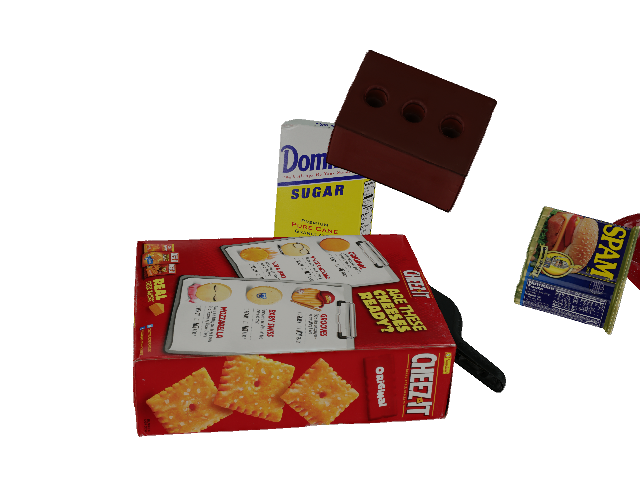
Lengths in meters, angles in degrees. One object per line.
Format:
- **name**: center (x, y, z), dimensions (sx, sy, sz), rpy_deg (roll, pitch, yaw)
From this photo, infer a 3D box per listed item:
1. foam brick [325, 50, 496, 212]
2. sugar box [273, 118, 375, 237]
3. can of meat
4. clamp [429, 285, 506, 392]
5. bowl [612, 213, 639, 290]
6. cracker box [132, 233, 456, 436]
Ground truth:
- **foam brick**: center (0.049, -0.060, 0.591), dimensions (0.078, 0.053, 0.051), rpy_deg (22, -20, 6)
- **sugar box**: center (0.003, -0.026, 1.048), dimensions (0.093, 0.176, 0.048), rpy_deg (9, 16, 22)
- **can of meat**: center (0.218, 0.022, 0.908), dimensions (0.084, 0.057, 0.102), rpy_deg (16, 44, 16)
- **clamp**: center (0.132, 0.109, 1.161), dimensions (0.120, 0.171, 0.039), rpy_deg (3, -45, -6)
- **bowl**: center (0.390, 0.024, 1.156), dimensions (0.162, 0.055, 0.162), rpy_deg (0, 26, 0)
- **cracker box**: center (-0.027, 0.064, 0.775), dimensions (0.213, 0.072, 0.164), rpy_deg (-1, 28, -8)
